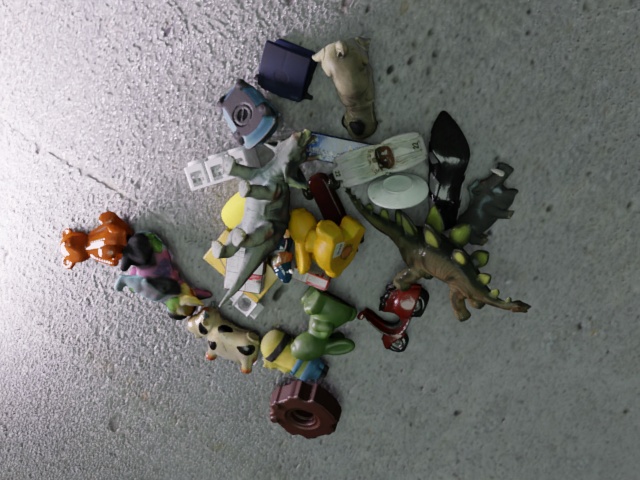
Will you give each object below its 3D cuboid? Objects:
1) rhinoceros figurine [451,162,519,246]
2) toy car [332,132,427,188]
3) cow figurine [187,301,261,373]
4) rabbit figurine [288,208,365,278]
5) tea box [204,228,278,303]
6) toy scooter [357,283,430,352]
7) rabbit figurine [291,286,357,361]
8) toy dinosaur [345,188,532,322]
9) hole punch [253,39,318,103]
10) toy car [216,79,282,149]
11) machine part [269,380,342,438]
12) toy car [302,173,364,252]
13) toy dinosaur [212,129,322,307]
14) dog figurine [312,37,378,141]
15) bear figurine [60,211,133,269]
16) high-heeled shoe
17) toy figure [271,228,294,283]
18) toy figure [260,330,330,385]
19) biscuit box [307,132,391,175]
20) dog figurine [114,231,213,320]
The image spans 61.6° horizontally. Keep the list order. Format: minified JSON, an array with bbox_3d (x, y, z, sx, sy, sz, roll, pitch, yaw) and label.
[{"bbox_3d":[0.365,-0.077,1.175,0.112,0.073,0.190,35,108,11],"label":"rhinoceros figurine"},{"bbox_3d":[0.124,-0.168,1.130,0.202,0.056,0.073,-17,98,10],"label":"toy car"},{"bbox_3d":[-0.239,0.235,1.334,0.195,0.085,0.127,21,111,6],"label":"cow figurine"},{"bbox_3d":[-0.002,-0.004,1.199,0.173,0.122,0.162,34,132,28],"label":"rabbit figurine"},{"bbox_3d":[-0.180,0.056,1.290,0.169,0.068,0.098,39,106,0],"label":"tea box"},{"bbox_3d":[0.166,0.168,1.260,0.135,0.075,0.183,23,110,5],"label":"toy scooter"},{"bbox_3d":[0.002,0.211,1.275,0.159,0.121,0.170,29,92,-20],"label":"rabbit figurine"},{"bbox_3d":[0.233,0.025,1.163,0.472,0.105,0.198,28,135,26],"label":"toy dinosaur"},{"bbox_3d":[-0.073,-0.367,1.166,0.142,0.092,0.115,21,109,0],"label":"hole punch"},{"bbox_3d":[-0.149,-0.272,1.189,0.109,0.103,0.162,-43,68,15],"label":"toy car"},{"bbox_3d":[-0.038,0.422,1.326,0.179,0.056,0.179,7,129,9],"label":"machine part"},{"bbox_3d":[0.033,-0.061,1.236,0.089,0.053,0.202,-22,100,29],"label":"toy car"},{"bbox_3d":[-0.118,-0.056,1.152,0.131,0.192,0.404,34,116,43],"label":"toy dinosaur"},{"bbox_3d":[0.071,-0.307,1.117,0.121,0.172,0.190,-13,94,22],"label":"dog figurine"},{"bbox_3d":[-0.564,0.005,1.314,0.196,0.132,0.120,-3,77,6],"label":"bear figurine"},{"bbox_3d":[0.273,-0.146,1.188,0.086,0.145,0.248,2,74,-1],"label":"high-heeled shoe"},{"bbox_3d":[-0.089,0.025,1.244,0.058,0.064,0.154,-3,69,1],"label":"toy figure"},{"bbox_3d":[-0.061,0.286,1.319,0.180,0.082,0.089,27,105,5],"label":"toy figure"},{"bbox_3d":[0.064,-0.194,1.196,0.203,0.063,0.059,12,103,6],"label":"biscuit box"},{"bbox_3d":[-0.370,0.093,1.313,0.219,0.108,0.191,19,103,0],"label":"dog figurine"}]
